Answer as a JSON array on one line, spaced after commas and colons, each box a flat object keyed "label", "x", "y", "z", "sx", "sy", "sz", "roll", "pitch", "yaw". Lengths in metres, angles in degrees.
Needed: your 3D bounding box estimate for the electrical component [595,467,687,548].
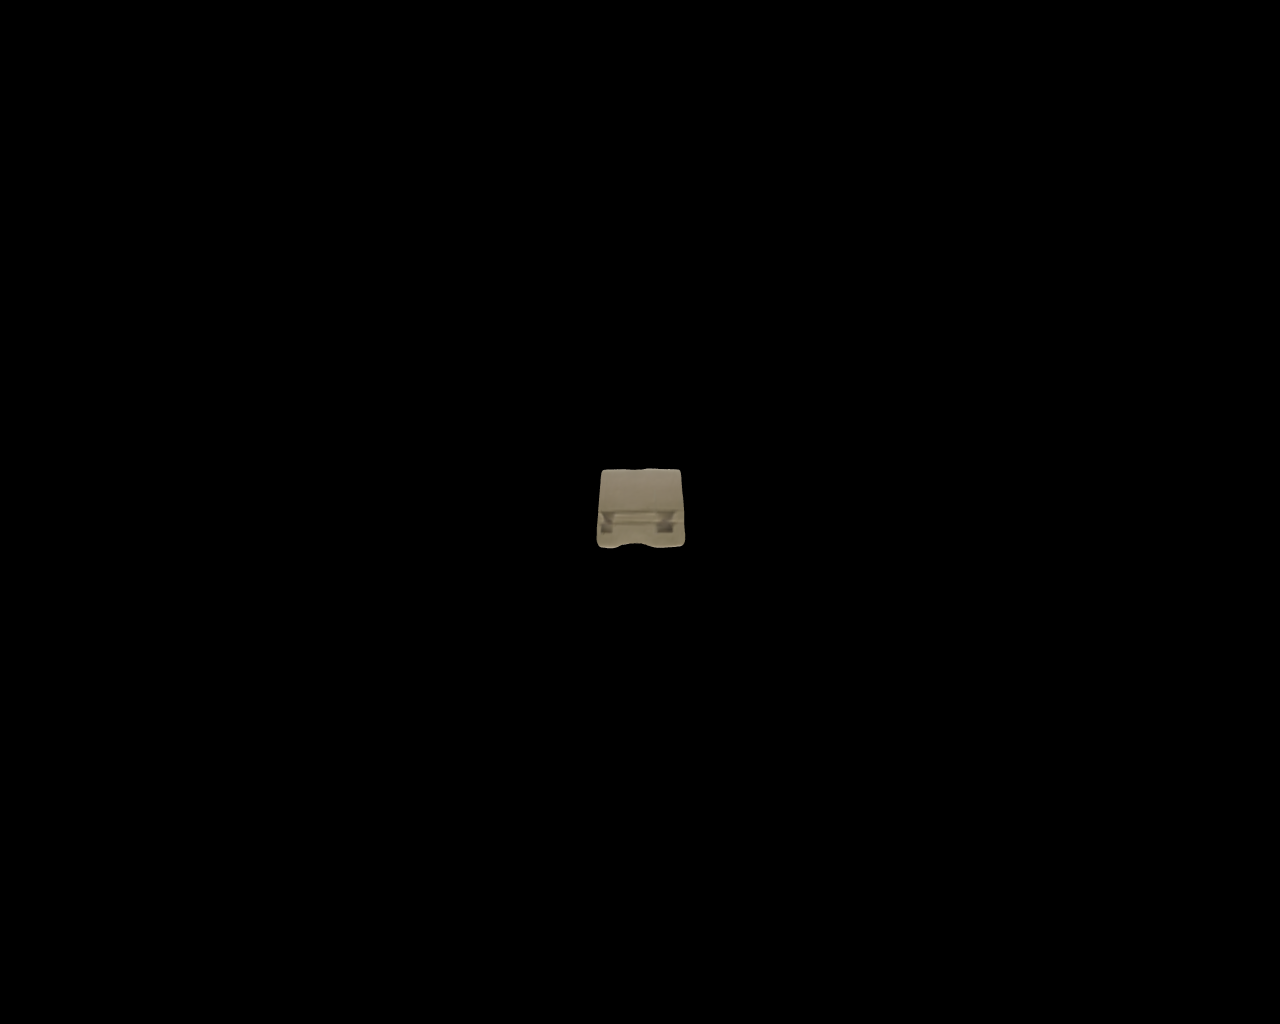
[{"label": "electrical component", "x": 0.001, "y": -0.003, "z": 0.650, "sx": 0.055, "sy": 0.047, "sz": 0.055, "roll": 0, "pitch": 0, "yaw": 0}]
